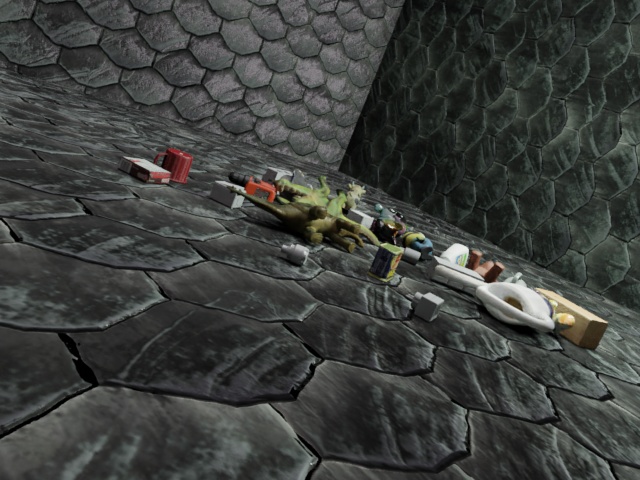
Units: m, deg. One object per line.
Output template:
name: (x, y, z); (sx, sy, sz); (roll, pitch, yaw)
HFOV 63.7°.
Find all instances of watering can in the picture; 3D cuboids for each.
watering can: (0.505, 0.158, 1.446); (0.223, 0.103, 0.352); (11, 16, -44)

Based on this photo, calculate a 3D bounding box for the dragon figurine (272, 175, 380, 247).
dragon figurine: (0.005, -0.087, 1.731); (0.414, 0.119, 0.246); (41, 36, 17)

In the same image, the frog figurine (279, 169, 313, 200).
frog figurine: (-0.108, -0.175, 1.913); (0.136, 0.125, 0.157); (36, -29, -16)
